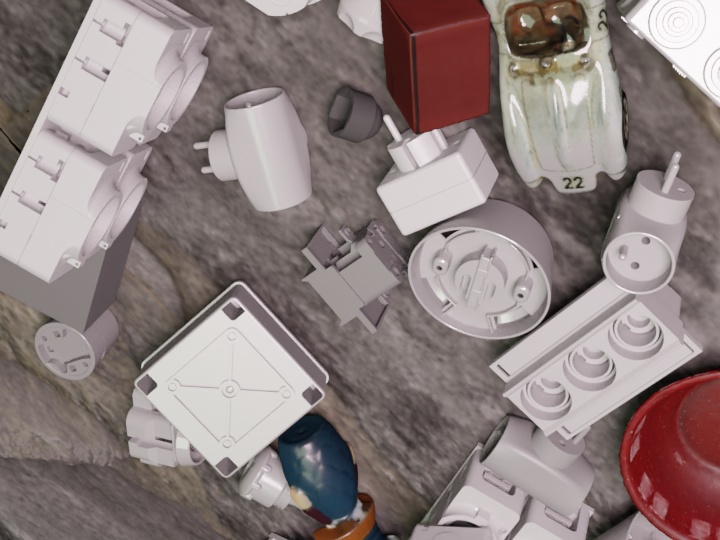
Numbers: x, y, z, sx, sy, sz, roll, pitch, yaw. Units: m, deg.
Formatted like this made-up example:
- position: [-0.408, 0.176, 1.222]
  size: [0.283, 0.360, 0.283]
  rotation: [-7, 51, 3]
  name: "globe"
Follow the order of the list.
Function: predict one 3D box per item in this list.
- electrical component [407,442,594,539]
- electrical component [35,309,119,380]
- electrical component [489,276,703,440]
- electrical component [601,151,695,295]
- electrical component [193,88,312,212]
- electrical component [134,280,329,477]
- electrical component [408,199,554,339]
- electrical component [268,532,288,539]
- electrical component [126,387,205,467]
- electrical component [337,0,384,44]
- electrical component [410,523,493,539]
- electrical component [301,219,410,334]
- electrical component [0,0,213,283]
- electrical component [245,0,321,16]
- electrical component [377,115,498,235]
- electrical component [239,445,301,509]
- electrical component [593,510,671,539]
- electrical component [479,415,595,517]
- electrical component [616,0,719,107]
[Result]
- position: [0.093, 0.244, 0.877]
  size: [0.105, 0.060, 0.186]
  rotation: [30, 124, 2]
  name: "electrical component"
- position: [-0.234, 0.056, 0.896]
  size: [0.055, 0.047, 0.055]
  rotation: [9, 121, 15]
  name: "electrical component"
- position: [0.162, 0.053, 0.742]
  size: [0.079, 0.063, 0.121]
  rotation: [43, 123, -7]
  name: "electrical component"
- position: [0.185, -0.036, 0.675]
  size: [0.043, 0.077, 0.079]
  rotation: [20, 123, 8]
  name: "electrical component"
- position: [-0.081, -0.084, 0.763]
  size: [0.079, 0.044, 0.077]
  rotation: [-4, 117, 22]
  name: "electrical component"
- position: [-0.099, 0.084, 0.836]
  size: [0.109, 0.056, 0.108]
  rotation: [-40, 101, 8]
  name: "electrical component"
- position: [0.085, 0.001, 0.739]
  size: [0.099, 0.064, 0.099]
  rotation: [9, 121, 15]
  name: "electrical component"
- position: [-0.027, 0.329, 0.940]
  size: [0.105, 0.060, 0.186]
  rotation: [-1, 124, 60]
  name: "electrical component"
- position: [-0.157, 0.133, 0.907]
  size: [0.057, 0.058, 0.078]
  rotation: [11, 121, 17]
  name: "electrical component"
- position: [0.016, -0.178, 0.675]
  size: [0.043, 0.043, 0.062]
  rotation: [33, 123, -1]
  name: "electrical component"
- position: [0.071, 0.249, 0.813]
  size: [0.062, 0.061, 0.096]
  rotation: [-3, 117, 21]
  name: "electrical component"
- position: [0.000, 0.000, 0.783]
  size: [0.064, 0.042, 0.081]
  rotation: [-33, 104, 30]
  name: "electrical component"
- position: [-0.171, -0.090, 0.724]
  size: [0.060, 0.105, 0.186]
  rotation: [30, 106, -1]
  name: "electrical component"
- position: [-0.048, -0.203, 0.679]
  size: [0.080, 0.051, 0.080]
  rotation: [9, 121, 15]
  name: "electrical component"
- position: [0.043, -0.075, 0.721]
  size: [0.066, 0.047, 0.076]
  rotation: [-22, 109, 29]
  name: "electrical component"
- position: [-0.068, 0.182, 0.911]
  size: [0.062, 0.048, 0.048]
  rotation: [32, 124, -8]
  name: "electrical component"
- position: [0.217, 0.232, 0.807]
  size: [0.099, 0.099, 0.064]
  rotation: [44, 130, -8]
  name: "electrical component"
- position: [0.143, 0.136, 0.808]
  size: [0.077, 0.043, 0.079]
  rotation: [32, 124, 0]
  name: "electrical component"
- position: [0.192, -0.135, 0.604]
  size: [0.100, 0.099, 0.048]
  rotation: [41, 111, -6]
  name: "electrical component"
